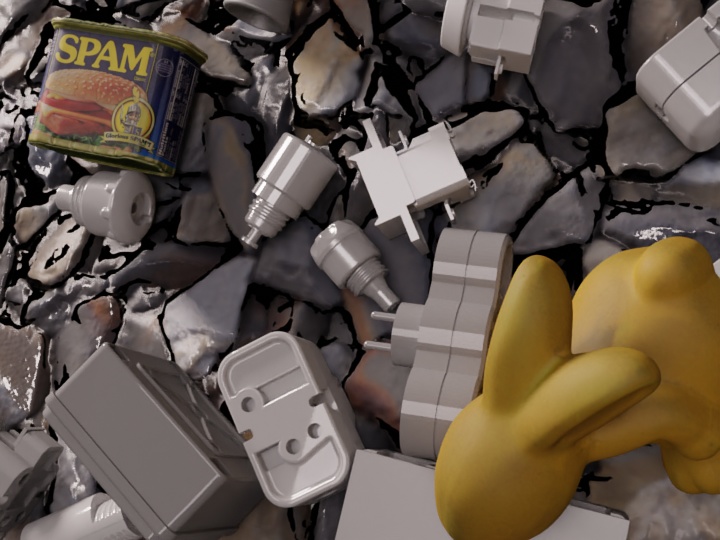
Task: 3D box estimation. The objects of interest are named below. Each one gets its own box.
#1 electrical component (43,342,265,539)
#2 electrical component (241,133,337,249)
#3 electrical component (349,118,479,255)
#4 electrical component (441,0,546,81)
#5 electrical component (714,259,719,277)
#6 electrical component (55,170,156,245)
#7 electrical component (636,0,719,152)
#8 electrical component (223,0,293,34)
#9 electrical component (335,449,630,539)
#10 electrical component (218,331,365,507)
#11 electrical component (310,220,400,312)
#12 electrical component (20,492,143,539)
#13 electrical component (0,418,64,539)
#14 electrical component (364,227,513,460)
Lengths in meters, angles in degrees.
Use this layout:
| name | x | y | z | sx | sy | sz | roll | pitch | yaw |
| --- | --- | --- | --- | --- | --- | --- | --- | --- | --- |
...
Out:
| name | x | y | z | sx | sy | sz | roll | pitch | yaw |
| --- | --- | --- | --- | --- | --- | --- | --- | --- | --- |
| electrical component | -0.113 | 0.102 | 0.627 | 0.056 | 0.109 | 0.109 | -46 | 73 | 1 |
| electrical component | -0.048 | -0.049 | 0.671 | 0.040 | 0.040 | 0.078 | 34 | 90 | 17 |
| electrical component | 0.034 | -0.055 | 0.650 | 0.064 | 0.042 | 0.081 | -23 | 76 | 6 |
| electrical component | 0.081 | -0.150 | 0.652 | 0.055 | 0.048 | 0.066 | 13 | 84 | 9 |
| electrical component | 0.234 | -0.001 | 0.570 | 0.113 | 0.078 | 0.057 | -39 | 77 | 6 |
| electrical component | -0.168 | -0.043 | 0.700 | 0.062 | 0.048 | 0.048 | 9 | 83 | 22 |
| electrical component | 0.212 | -0.115 | 0.607 | 0.095 | 0.054 | 0.059 | -39 | 74 | 5 |
| electrical component | -0.058 | -0.187 | 0.694 | 0.045 | 0.045 | 0.055 | 20 | 86 | 17 |
| electrical component | 0.065 | 0.160 | 0.595 | 0.150 | 0.062 | 0.089 | 12 | 84 | 16 |
| electrical component | -0.037 | 0.088 | 0.635 | 0.054 | 0.059 | 0.095 | -27 | 75 | 9 |
| electrical component | 0.000 | 0.000 | 0.653 | 0.035 | 0.035 | 0.061 | -43 | 76 | 4 |
| electrical component | -0.162 | 0.161 | 0.664 | 0.081 | 0.043 | 0.043 | -25 | 76 | 9 |
| electrical component | -0.235 | 0.127 | 0.682 | 0.057 | 0.058 | 0.078 | 35 | 91 | 14 |
| electrical component | 0.040 | 0.039 | 0.613 | 0.074 | 0.052 | 0.138 | 7 | 64 | 16 |
